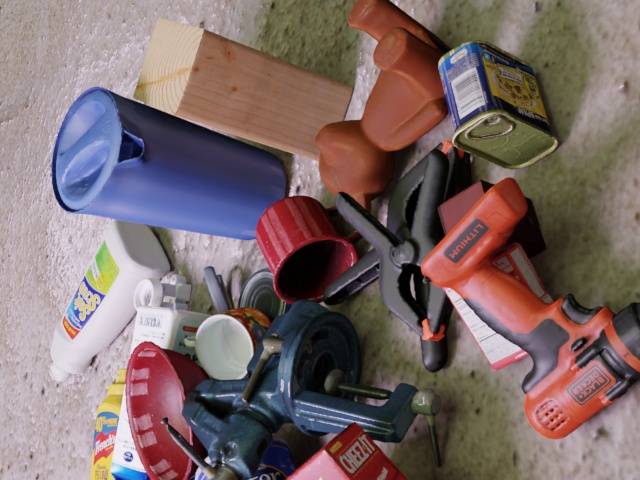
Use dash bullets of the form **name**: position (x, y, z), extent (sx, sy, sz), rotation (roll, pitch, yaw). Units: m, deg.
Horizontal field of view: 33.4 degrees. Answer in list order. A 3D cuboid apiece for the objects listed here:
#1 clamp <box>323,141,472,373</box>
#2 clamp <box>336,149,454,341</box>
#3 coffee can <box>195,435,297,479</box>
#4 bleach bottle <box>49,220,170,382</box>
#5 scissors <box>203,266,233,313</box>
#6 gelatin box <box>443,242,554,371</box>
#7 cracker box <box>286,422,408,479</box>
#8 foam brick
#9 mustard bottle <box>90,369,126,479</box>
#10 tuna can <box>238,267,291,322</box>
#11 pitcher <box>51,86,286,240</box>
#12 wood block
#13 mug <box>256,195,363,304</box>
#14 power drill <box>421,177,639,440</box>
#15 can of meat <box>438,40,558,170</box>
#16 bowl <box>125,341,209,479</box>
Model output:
- **clamp**: position (0.097, 0.011, 1.016), extent (0.165, 0.036, 0.210), rotation (39, 109, 40)
- **clamp**: position (0.090, 0.004, 0.974), extent (0.120, 0.039, 0.171), rotation (-35, 70, 32)
- **coffee can**: position (-0.055, 0.280, 1.059), extent (0.103, 0.102, 0.140), rotation (-49, 48, 27)
- **bleach bottle**: position (-0.290, 0.096, 1.402), extent (0.251, 0.067, 0.103), rotation (-55, 45, 25)
- **scissors**: position (-0.093, 0.110, 1.173), extent (0.016, 0.096, 0.202), rotation (-22, 53, -2)
- **gelatin box**: position (0.159, 0.057, 0.912), extent (0.073, 0.030, 0.089), rotation (-34, 86, 37)
- **cracker box**: position (0.039, 0.287, 0.908), extent (0.214, 0.072, 0.164), rotation (49, 120, 8)
- **foam brick**: position (0.151, -0.011, 0.932), extent (0.051, 0.078, 0.053), rotation (-33, 57, 35)
- **mustard bottle**: position (-0.244, 0.254, 1.308), extent (0.096, 0.058, 0.191), rotation (-16, 67, 50)
- **tuna can**: position (-0.052, 0.073, 1.164), extent (0.086, 0.033, 0.086), rotation (-16, 67, 45)
- **pitcher**: position (-0.166, -0.073, 1.174), extent (0.145, 0.242, 0.149), rotation (-51, 47, 25)
- **wood block**: position (-0.078, -0.155, 1.127), extent (0.091, 0.205, 0.090), rotation (26, 99, 48)
- **mug**: position (-0.007, 0.001, 1.105), extent (0.117, 0.093, 0.081), rotation (-31, 46, 1)
- **power drill**: position (0.186, 0.041, 0.837), extent (0.188, 0.057, 0.185), rotation (48, 117, 11)
- **can of meat**: position (0.155, -0.120, 0.940), extent (0.058, 0.101, 0.084), rotation (-32, 55, 38)
- **bowl**: position (-0.150, 0.183, 1.133), extent (0.162, 0.055, 0.162), rotation (16, 109, 54)
